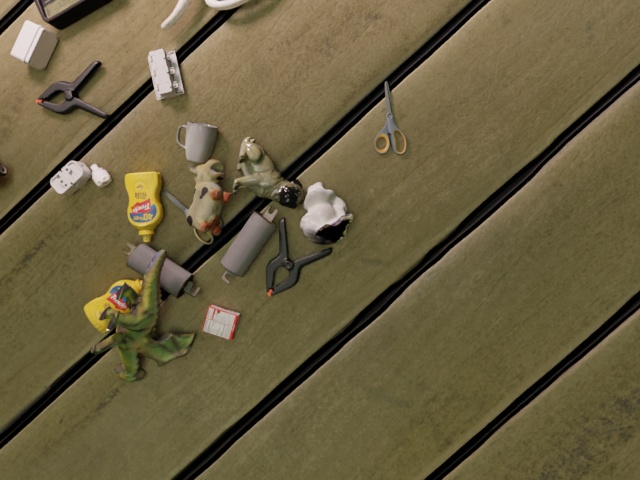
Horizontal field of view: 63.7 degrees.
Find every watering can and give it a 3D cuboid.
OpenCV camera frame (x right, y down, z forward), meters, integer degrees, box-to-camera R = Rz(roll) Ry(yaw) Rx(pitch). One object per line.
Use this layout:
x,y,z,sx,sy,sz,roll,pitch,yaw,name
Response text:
-0.301,-0.718,1.389,0.347,0.225,0.104,-21,-3,4,watering can

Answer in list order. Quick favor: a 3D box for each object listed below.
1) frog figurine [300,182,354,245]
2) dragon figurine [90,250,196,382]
0.004,-0.069,1.374,0.137,0.162,0.120,-35,-38,-3,frog figurine
-0.448,0.232,1.386,0.240,0.407,0.124,35,13,-29,dragon figurine
